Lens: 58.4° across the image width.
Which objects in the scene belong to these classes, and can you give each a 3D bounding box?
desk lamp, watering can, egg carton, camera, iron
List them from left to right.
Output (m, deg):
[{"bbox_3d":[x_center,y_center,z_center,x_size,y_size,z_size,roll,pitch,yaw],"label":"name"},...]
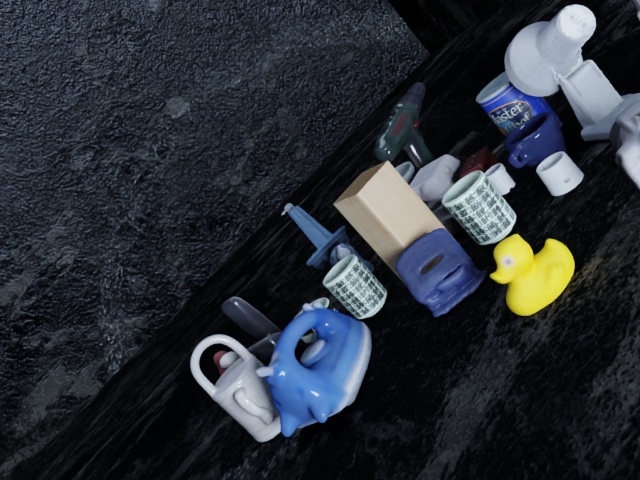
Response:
[{"bbox_3d":[-0.140,0.243,0.978,0.101,0.194,0.172,-49,14,-26],"label":"watering can"},{"bbox_3d":[-0.007,0.176,0.914,0.118,0.141,0.258,-34,16,35],"label":"iron"},{"bbox_3d":[0.254,-0.123,1.269,0.107,0.069,0.150,-29,19,48],"label":"egg carton"},{"bbox_3d":[0.418,-0.272,0.923,0.118,0.214,0.203,-43,13,-2],"label":"desk lamp"},{"bbox_3d":[0.428,-0.141,0.719,0.143,0.101,0.137,-39,13,18],"label":"camera"}]

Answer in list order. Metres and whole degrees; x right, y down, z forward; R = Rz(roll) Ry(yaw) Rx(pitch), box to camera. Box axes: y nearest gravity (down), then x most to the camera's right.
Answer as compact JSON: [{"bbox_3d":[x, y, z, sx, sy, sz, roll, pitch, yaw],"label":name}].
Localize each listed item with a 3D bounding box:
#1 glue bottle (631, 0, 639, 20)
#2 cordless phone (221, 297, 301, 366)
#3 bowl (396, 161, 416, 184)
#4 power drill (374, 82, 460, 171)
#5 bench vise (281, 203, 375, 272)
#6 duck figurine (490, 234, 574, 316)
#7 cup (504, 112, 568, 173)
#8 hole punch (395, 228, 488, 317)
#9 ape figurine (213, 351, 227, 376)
[{"bbox_3d":[0.497,-0.287,0.826,0.037,0.173,0.078,-30,18,43],"label":"glue bottle"},{"bbox_3d":[-0.146,0.200,1.159,0.147,0.185,0.094,-37,14,25],"label":"cordless phone"},{"bbox_3d":[0.187,-0.116,1.439,0.167,0.075,0.167,-40,13,12],"label":"bowl"},{"bbox_3d":[0.239,-0.243,1.391,0.230,0.208,0.075,-49,14,-24],"label":"power drill"},{"bbox_3d":[0.019,-0.004,1.248,0.122,0.220,0.207,-49,14,-24],"label":"bench vise"},{"bbox_3d":[0.257,0.030,0.714,0.104,0.086,0.077,-44,13,-7],"label":"duck figurine"},{"bbox_3d":[0.360,-0.139,0.939,0.118,0.095,0.091,-49,14,-27],"label":"cup"},{"bbox_3d":[0.182,0.046,0.878,0.108,0.091,0.101,-41,13,9],"label":"hole punch"},{"bbox_3d":[-0.195,0.280,1.261,0.077,0.092,0.076,-36,14,27],"label":"ape figurine"}]
